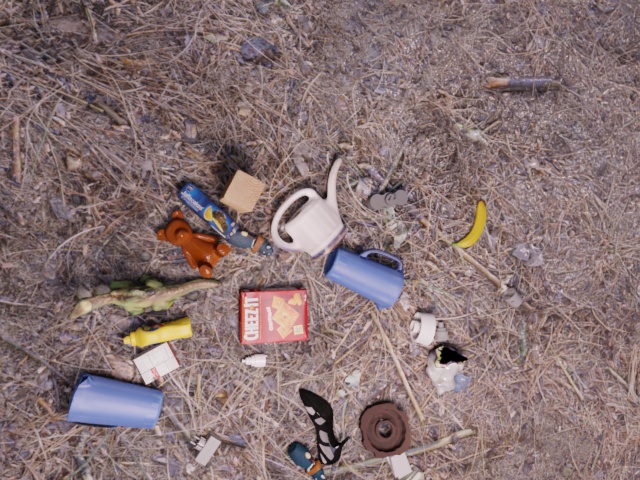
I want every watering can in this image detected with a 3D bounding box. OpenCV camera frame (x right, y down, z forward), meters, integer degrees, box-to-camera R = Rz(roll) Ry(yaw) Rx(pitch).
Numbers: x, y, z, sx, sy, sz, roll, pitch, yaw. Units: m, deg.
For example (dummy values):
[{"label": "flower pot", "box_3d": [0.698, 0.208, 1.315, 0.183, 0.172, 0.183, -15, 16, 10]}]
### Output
[{"label": "watering can", "box_3d": [0.005, -0.083, 1.650, 0.350, 0.104, 0.223, -45, 102, -11]}]

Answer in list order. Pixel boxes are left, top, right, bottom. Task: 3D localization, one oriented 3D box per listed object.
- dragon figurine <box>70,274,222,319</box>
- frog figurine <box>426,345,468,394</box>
[{"label": "dragon figurine", "box_3d": [-0.479, 0.154, 1.446, 0.411, 0.242, 0.122, -11, 90, -14]}, {"label": "frog figurine", "box_3d": [0.434, 0.448, 1.784, 0.138, 0.125, 0.155, -20, 132, -23]}]
